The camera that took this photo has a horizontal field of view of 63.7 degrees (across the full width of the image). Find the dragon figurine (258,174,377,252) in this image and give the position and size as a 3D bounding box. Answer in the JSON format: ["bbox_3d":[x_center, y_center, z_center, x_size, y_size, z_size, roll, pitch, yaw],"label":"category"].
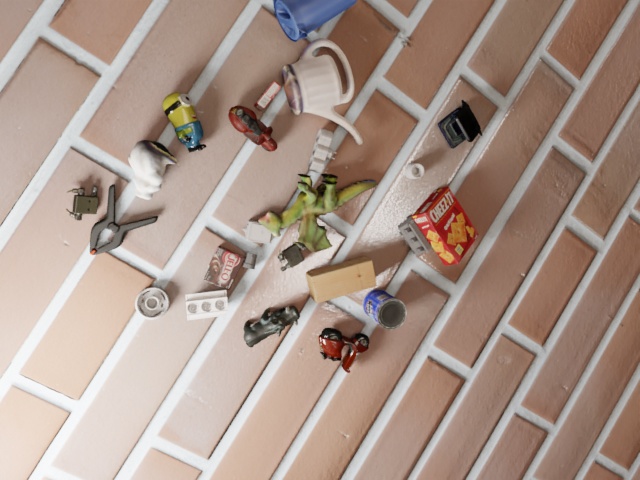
[{"bbox_3d":[0.005,-0.082,1.635,0.411,0.123,0.240,0,105,-28],"label":"dragon figurine"}]

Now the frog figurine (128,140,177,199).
[{"bbox_3d":[-0.503,-0.203,1.485,0.138,0.122,0.159,39,95,18],"label":"frog figurine"}]

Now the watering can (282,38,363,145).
[{"bbox_3d":[0.009,-0.444,1.600,0.225,0.104,0.345,-17,99,-12],"label":"watering can"}]
